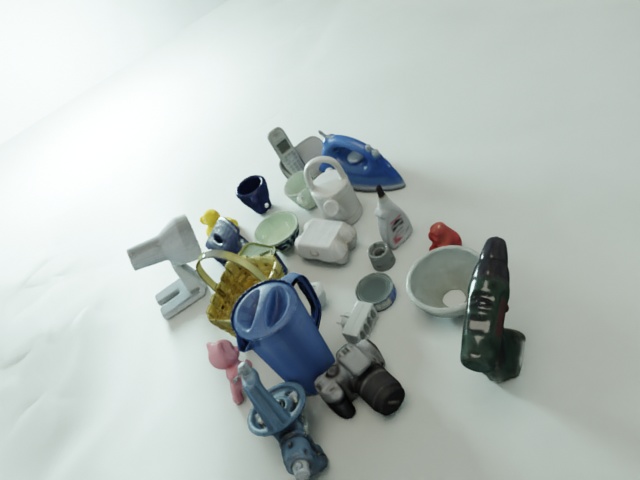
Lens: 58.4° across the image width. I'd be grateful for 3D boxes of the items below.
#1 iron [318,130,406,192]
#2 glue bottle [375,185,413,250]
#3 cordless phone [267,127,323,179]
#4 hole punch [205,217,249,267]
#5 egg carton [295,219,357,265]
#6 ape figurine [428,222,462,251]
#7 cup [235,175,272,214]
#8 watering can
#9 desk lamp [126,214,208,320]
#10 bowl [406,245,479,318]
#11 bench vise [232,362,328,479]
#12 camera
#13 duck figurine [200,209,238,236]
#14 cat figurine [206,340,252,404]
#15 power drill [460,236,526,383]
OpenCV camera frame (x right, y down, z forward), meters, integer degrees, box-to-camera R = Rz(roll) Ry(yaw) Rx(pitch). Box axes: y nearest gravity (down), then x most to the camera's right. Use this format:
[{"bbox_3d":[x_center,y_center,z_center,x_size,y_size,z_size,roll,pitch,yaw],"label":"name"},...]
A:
[{"bbox_3d":[0.101,-0.215,1.487,0.257,0.142,0.119,20,62,41],"label":"iron"},{"bbox_3d":[0.155,-0.059,1.283,0.078,0.174,0.037,-46,44,-17],"label":"glue bottle"},{"bbox_3d":[-0.058,-0.251,1.579,0.148,0.186,0.093,-43,43,-14],"label":"cordless phone"},{"bbox_3d":[-0.250,0.007,1.507,0.101,0.091,0.108,-43,43,-14],"label":"hole punch"},{"bbox_3d":[0.013,0.005,1.379,0.149,0.070,0.107,7,53,34],"label":"egg carton"},{"bbox_3d":[0.262,-0.005,1.232,0.076,0.092,0.078,-13,45,18],"label":"ape figurine"},{"bbox_3d":[-0.170,-0.110,1.573,0.091,0.095,0.117,-28,42,3],"label":"cup"},{"bbox_3d":[0.030,-0.122,1.398,0.101,0.195,0.172,-33,42,-3],"label":"watering can"},{"bbox_3d":[-0.366,0.061,1.427,0.203,0.214,0.117,-35,42,-6],"label":"desk lamp"},{"bbox_3d":[0.261,0.096,1.148,0.167,0.075,0.167,-15,44,16],"label":"bowl"},{"bbox_3d":[-0.064,0.311,1.012,0.121,0.220,0.206,-43,44,-14],"label":"bench vise"},{"bbox_3d":[0.078,0.268,1.064,0.143,0.101,0.136,-41,43,-12],"label":"camera"},{"bbox_3d":[-0.284,-0.050,1.585,0.104,0.086,0.077,-5,48,25],"label":"duck figurine"},{"bbox_3d":[-0.192,0.264,1.206,0.067,0.118,0.127,-32,42,-2],"label":"cat figurine"},{"bbox_3d":[0.298,0.139,0.985,0.075,0.209,0.230,1,50,30],"label":"power drill"}]
